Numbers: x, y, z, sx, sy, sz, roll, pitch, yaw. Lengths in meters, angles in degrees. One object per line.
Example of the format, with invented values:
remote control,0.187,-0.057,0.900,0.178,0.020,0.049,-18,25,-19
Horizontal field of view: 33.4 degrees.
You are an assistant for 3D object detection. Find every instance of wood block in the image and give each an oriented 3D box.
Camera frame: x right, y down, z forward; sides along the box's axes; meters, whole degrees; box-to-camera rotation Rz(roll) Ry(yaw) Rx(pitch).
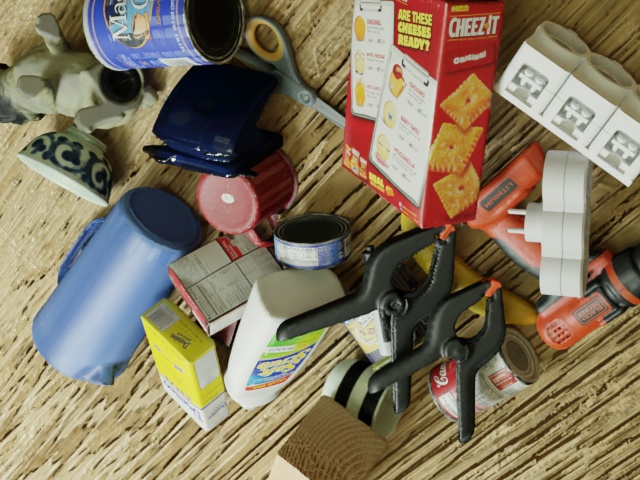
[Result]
wood block,0.001,0.267,1.224,0.091,0.090,0.206,36,154,10

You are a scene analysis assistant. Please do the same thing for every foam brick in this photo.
foam brick,-0.103,0.079,1.260,0.051,0.078,0.053,28,124,15

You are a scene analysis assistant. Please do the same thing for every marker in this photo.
marker,0.063,0.064,1.132,0.020,0.020,0.121,-3,105,29

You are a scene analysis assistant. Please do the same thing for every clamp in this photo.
clamp,0.126,0.111,1.085,0.120,0.039,0.171,20,94,-8
clamp,0.064,0.062,1.101,0.164,0.036,0.210,26,102,-12

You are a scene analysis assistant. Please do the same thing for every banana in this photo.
banana,0.145,0.025,1.125,0.070,0.037,0.198,-39,90,35

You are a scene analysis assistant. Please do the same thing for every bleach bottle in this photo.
bleach bottle,-0.051,0.127,1.234,0.251,0.102,0.068,112,143,-52

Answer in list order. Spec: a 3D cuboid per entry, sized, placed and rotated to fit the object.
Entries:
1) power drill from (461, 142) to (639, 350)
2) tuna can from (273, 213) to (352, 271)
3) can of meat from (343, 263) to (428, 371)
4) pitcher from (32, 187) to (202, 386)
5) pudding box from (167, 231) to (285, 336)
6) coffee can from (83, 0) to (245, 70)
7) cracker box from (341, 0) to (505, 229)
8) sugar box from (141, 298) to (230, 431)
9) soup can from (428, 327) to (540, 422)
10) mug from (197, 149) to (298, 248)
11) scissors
power drill,0.244,-0.003,1.047,0.187,0.057,0.185,49,121,3
tuna can,-0.008,0.001,1.169,0.086,0.086,0.034,8,116,26
can of meat,0.076,0.083,1.177,0.102,0.057,0.084,-37,89,34
pitcher,-0.248,0.045,1.304,0.149,0.145,0.243,35,121,-4
pudding box,-0.103,0.043,1.210,0.090,0.113,0.039,53,161,21
coffee can,-0.165,-0.235,1.134,0.141,0.102,0.103,3,113,32
cracker box,0.093,-0.142,1.017,0.164,0.072,0.214,43,135,52
sugar box,-0.161,0.154,1.288,0.093,0.048,0.176,40,152,28
soup can,0.175,0.145,1.143,0.102,0.068,0.068,-36,92,34
mug,-0.079,-0.046,1.189,0.093,0.081,0.117,-15,104,33
scissors,-0.015,-0.173,1.138,0.202,0.016,0.096,24,121,18
